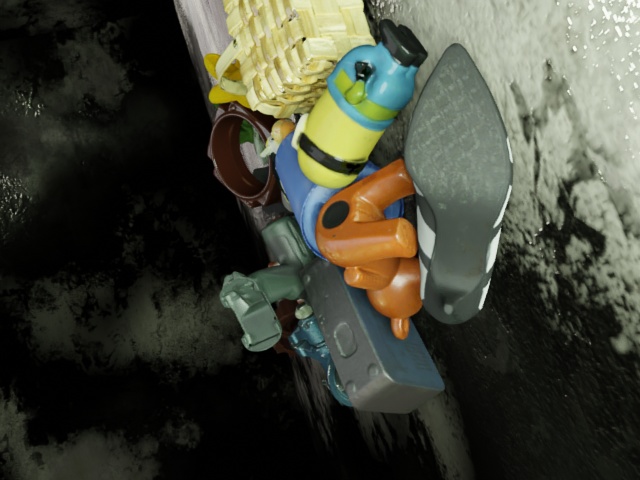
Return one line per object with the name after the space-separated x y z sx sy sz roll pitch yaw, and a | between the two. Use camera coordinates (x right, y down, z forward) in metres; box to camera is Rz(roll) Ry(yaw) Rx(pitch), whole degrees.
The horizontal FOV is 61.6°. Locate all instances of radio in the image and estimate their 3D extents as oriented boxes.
0.065 0.118 0.738 0.073 0.131 0.230 -45 51 25 | radio

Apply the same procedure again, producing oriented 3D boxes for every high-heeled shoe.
0.126 -0.039 0.492 0.145 0.086 0.248 -22 -64 -72 | high-heeled shoe

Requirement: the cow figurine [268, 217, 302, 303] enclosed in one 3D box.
-0.038 0.035 1.101 0.194 0.127 0.085 53 -144 -20 | cow figurine

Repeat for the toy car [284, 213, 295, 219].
-0.002 -0.003 0.951 0.161 0.103 0.109 -31 -65 -75 | toy car

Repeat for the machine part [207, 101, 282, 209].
-0.140 -0.183 1.128 0.202 0.087 0.200 41 132 18 | machine part

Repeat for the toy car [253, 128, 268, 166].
-0.118 -0.257 1.211 0.201 0.073 0.056 86 166 -46 | toy car

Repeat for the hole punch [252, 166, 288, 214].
-0.076 -0.124 1.220 0.116 0.092 0.142 -1 105 46 | hole punch

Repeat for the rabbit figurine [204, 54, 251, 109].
-0.104 -0.267 0.868 0.173 0.162 0.121 -89 0 -54 | rabbit figurine

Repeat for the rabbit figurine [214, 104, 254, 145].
-0.167 -0.286 1.274 0.121 0.159 0.170 46 167 46 | rabbit figurine

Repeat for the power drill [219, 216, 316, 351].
-0.037 0.084 0.798 0.086 0.207 0.232 -28 91 40 | power drill

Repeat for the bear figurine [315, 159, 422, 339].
0.086 0.023 0.609 0.195 0.132 0.120 44 -138 -34 | bear figurine

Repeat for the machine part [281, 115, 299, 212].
-0.041 -0.134 1.023 0.243 0.079 0.079 86 162 -50 | machine part

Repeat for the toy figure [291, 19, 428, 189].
0.036 -0.129 0.545 0.180 0.082 0.089 -45 45 39 | toy figure

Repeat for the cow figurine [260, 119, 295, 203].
-0.050 -0.130 0.917 0.098 0.068 0.167 1 132 40 | cow figurine

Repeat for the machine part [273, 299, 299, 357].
-0.035 0.189 1.217 0.179 0.179 0.056 86 165 -45 | machine part

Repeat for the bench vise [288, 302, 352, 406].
0.052 0.199 0.939 0.241 0.129 0.223 -8 104 56 | bench vise
